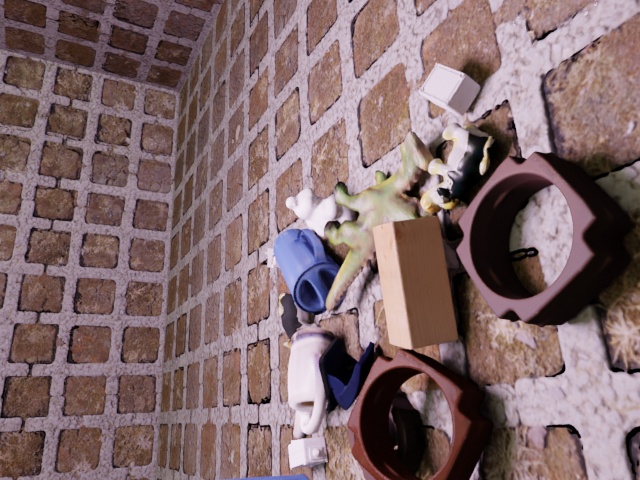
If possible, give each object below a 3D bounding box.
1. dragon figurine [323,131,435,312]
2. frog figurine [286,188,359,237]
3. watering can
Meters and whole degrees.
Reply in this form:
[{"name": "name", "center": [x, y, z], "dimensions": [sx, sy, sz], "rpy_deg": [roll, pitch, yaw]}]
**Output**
[{"name": "dragon figurine", "center": [0.127, -0.012, 1.017], "dimensions": [0.122, 0.407, 0.245], "rpy_deg": [5, 11, -35]}, {"name": "frog figurine", "center": [0.004, -0.060, 1.192], "dimensions": [0.159, 0.124, 0.136], "rpy_deg": [6, -12, -28]}, {"name": "watering can", "center": [-0.027, 0.335, 1.192], "dimensions": [0.104, 0.229, 0.340], "rpy_deg": [6, -30, -9]}]
